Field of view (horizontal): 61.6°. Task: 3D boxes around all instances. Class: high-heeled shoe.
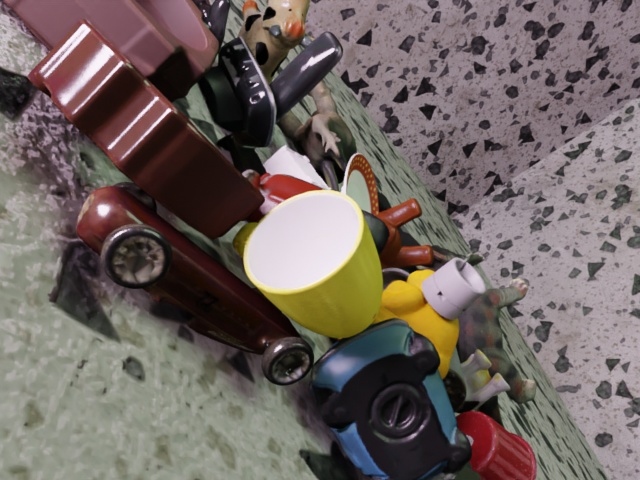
[{"bbox_3d":[0.152,0.011,1.109,0.145,0.086,0.248,26,-34,55],"label":"high-heeled shoe"}]

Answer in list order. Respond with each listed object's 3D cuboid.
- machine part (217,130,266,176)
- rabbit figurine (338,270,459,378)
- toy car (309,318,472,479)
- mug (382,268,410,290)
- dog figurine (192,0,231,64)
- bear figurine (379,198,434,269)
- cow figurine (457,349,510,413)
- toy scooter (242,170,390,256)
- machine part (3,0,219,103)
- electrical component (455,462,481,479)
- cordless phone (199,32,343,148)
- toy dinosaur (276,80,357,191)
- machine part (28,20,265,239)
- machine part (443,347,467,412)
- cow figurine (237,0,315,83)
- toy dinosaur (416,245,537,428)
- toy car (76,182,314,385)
[{"bbox_3d":[-0.080,-0.072,0.620,0.084,0.039,0.139,28,32,-47],"label":"machine part"},{"bbox_3d":[0.064,0.091,0.618,0.173,0.122,0.162,37,30,-12],"label":"rabbit figurine"},{"bbox_3d":[0.059,0.141,0.478,0.161,0.109,0.103,61,-3,-12],"label":"toy car"},{"bbox_3d":[0.110,0.071,0.760,0.081,0.109,0.107,56,4,3],"label":"mug"},{"bbox_3d":[-0.212,-0.319,0.634,0.219,0.191,0.109,14,14,-21],"label":"dog figurine"},{"bbox_3d":[0.094,-0.006,0.821,0.195,0.132,0.120,21,55,-73],"label":"bear figurine"},{"bbox_3d":[0.214,0.221,0.796,0.068,0.098,0.167,55,-4,20],"label":"cow figurine"},{"bbox_3d":[-0.021,-0.003,0.502,0.135,0.075,0.183,32,-27,1],"label":"toy scooter"},{"bbox_3d":[-0.197,-0.225,0.508,0.200,0.087,0.202,47,16,-27],"label":"machine part"},{"bbox_3d":[0.136,0.263,0.555,0.078,0.045,0.102,25,16,-1],"label":"electrical component"},{"bbox_3d":[-0.064,-0.228,0.713,0.088,0.184,0.147,23,35,-53],"label":"cordless phone"},{"bbox_3d":[0.011,-0.144,0.839,0.198,0.105,0.471,58,6,4],"label":"toy dinosaur"},{"bbox_3d":[-0.121,-0.074,0.395,0.179,0.056,0.179,44,-1,1],"label":"machine part"},{"bbox_3d":[0.150,0.159,0.734,0.079,0.079,0.243,51,15,-12],"label":"machine part"},{"bbox_3d":[-0.079,-0.292,0.799,0.085,0.195,0.127,6,52,-35],"label":"cow figurine"},{"bbox_3d":[0.280,0.182,0.962,0.192,0.131,0.405,6,69,-27],"label":"toy dinosaur"},{"bbox_3d":[-0.079,0.037,0.374,0.202,0.053,0.089,45,-2,-35],"label":"toy car"}]
